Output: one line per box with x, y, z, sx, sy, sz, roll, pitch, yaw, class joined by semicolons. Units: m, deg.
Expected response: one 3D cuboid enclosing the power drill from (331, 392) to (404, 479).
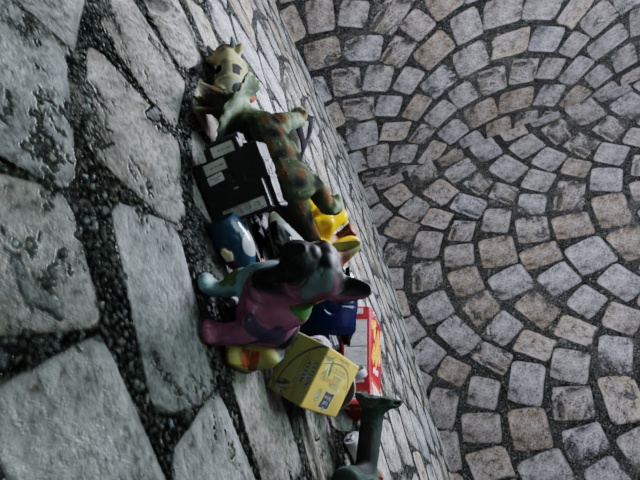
0.095;0.388;0.988;0.231;0.086;0.207;38;65;-57;power drill

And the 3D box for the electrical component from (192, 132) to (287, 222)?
-0.126;-0.095;0.831;0.058;0.115;0.134;-30;101;-81;electrical component

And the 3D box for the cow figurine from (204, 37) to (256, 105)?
-0.182;-0.323;1.085;0.195;0.086;0.127;-95;168;-52;cow figurine

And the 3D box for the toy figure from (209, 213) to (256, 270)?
-0.116;0.037;0.799;0.064;0.058;0.154;-37;113;-39;toy figure

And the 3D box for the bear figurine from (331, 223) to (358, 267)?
0.029;0.037;1.345;0.120;0.132;0.196;29;26;-25;bear figurine

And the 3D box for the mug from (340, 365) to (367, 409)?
0.033;0.258;1.003;0.081;0.109;0.107;62;-2;2;mug

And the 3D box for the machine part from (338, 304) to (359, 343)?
0.079;0.228;1.341;0.079;0.079;0.243;35;35;-71;machine part

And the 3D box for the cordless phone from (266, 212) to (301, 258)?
-0.066;-0.010;1.006;0.184;0.089;0.147;57;16;-60;cordless phone

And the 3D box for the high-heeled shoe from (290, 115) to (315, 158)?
-0.036;-0.190;1.373;0.086;0.145;0.248;-77;143;-70;high-heeled shoe

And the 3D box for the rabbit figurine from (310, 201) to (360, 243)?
-0.002;-0.004;1.169;0.162;0.122;0.173;28;53;-25;rabbit figurine

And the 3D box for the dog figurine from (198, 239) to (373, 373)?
-0.035;0.078;0.684;0.191;0.219;0.108;57;20;-46;dog figurine

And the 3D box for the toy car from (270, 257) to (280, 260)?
-0.071;0.110;0.883;0.202;0.053;0.089;-91;178;-58;toy car

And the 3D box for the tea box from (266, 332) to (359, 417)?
-0.006;0.216;0.850;0.098;0.068;0.169;-64;154;-11;tea box

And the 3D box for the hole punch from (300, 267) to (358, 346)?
0.009;0.114;0.948;0.092;0.116;0.142;70;22;-79;hole punch

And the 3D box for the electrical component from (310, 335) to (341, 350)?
0.010;0.216;1.105;0.074;0.048;0.119;31;38;-72;electrical component

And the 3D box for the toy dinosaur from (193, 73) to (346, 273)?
-0.075;-0.125;0.920;0.192;0.131;0.405;-5;62;-55;toy dinosaur
